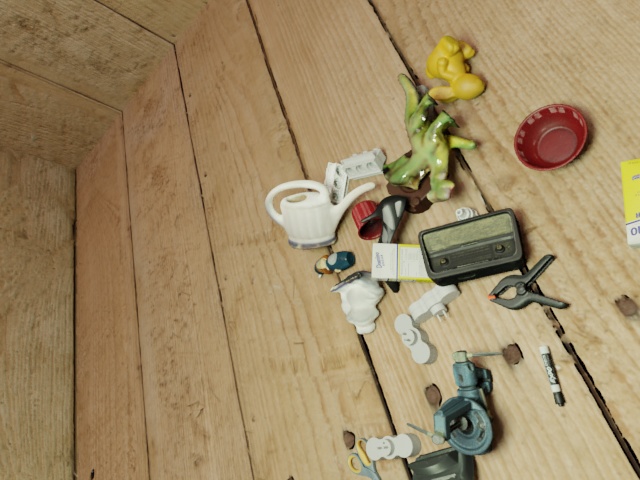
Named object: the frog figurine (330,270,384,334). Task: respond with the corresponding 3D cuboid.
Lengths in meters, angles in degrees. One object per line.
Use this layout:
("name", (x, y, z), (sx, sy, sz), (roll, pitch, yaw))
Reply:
("frog figurine", (0.120, 0.169, 1.419), (0.136, 0.124, 0.159), (-31, 91, 23))

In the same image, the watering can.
("watering can", (0.005, -0.078, 1.546), (0.347, 0.220, 0.106), (-1, 30, 16))

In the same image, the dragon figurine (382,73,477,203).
("dragon figurine", (0.249, -0.252, 1.363), (0.240, 0.121, 0.419), (-47, 48, 19))
